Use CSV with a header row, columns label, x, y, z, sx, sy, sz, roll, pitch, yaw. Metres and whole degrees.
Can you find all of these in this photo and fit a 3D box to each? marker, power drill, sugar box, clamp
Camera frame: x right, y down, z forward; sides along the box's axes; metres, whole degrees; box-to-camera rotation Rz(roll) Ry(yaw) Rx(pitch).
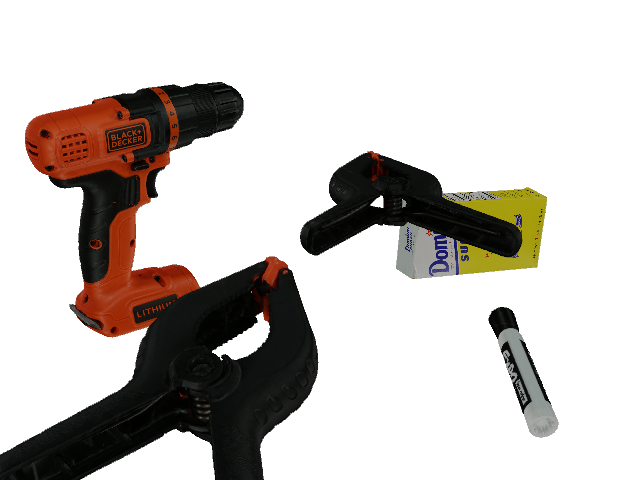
label,x,y,z,sx,sy,sz,roll,pitch,yaw
marker,0.134,0.084,0.714,0.020,0.020,0.121,0,32,-6
power drill,-0.138,-0.029,0.855,0.184,0.188,0.057,-17,25,-33
sugar box,0.178,-0.009,1.253,0.176,0.093,0.048,-6,21,-26
clamp,0.068,-0.030,0.863,0.164,0.036,0.210,4,20,-1
clamp,-0.042,0.072,0.444,0.120,0.039,0.171,25,48,19
